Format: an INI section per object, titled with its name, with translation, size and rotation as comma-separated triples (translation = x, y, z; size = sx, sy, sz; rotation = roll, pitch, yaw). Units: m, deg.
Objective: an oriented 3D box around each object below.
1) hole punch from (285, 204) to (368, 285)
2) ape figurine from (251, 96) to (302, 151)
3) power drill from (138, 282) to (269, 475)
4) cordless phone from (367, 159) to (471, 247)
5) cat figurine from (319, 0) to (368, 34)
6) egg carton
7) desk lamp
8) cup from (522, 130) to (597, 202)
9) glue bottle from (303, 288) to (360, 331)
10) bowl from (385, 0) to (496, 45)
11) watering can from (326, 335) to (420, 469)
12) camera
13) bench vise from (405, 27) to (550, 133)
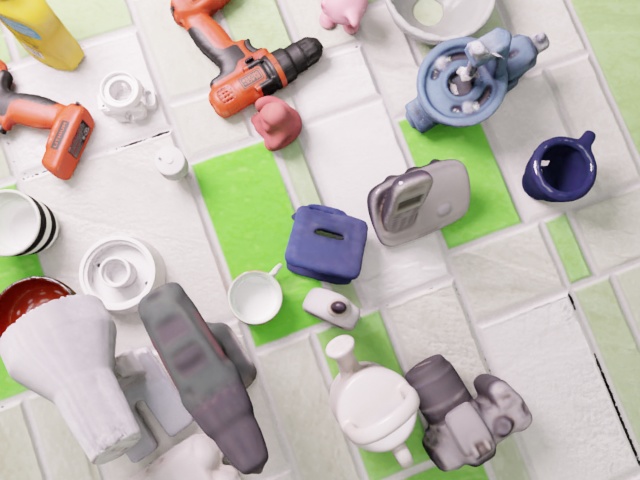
[hole punch]
translation = 0.007, 0.003, 0.781
size = 0.108, 0.091, 0.101
rotation = 13, 81, -2
[ape figurine]
translation = -0.062, -0.167, 0.798
size = 0.076, 0.092, 0.078
rotation = 6, 82, -3
[power drill]
translation = -0.129, 0.158, 0.690
size = 0.075, 0.208, 0.229
rotation = -34, 86, -8
[cordless phone]
translation = 0.141, -0.061, 0.752
size = 0.147, 0.185, 0.094
rotation = -24, 84, -7
[cat figurine]
translation = 0.039, -0.355, 0.818
size = 0.067, 0.117, 0.128
rotation = 13, 81, -2
[egg carton]
translation = -0.180, 0.325, 0.734
size = 0.150, 0.069, 0.107
rotation = -36, 86, -8
[desk lamp]
translation = -0.254, 0.172, 0.676
size = 0.118, 0.213, 0.203
rotation = -36, 86, -8
[cup]
translation = 0.336, -0.102, 0.817
size = 0.091, 0.095, 0.118
rotation = 40, 81, 2
[glue bottle]
translation = 0.019, 0.088, 0.728
size = 0.078, 0.173, 0.037
rotation = 27, 81, 0
[bowl]
translation = 0.170, -0.357, 0.850
size = 0.167, 0.074, 0.167
rotation = 1, 82, -4
[watering can]
translation = 0.063, 0.202, 0.706
size = 0.173, 0.194, 0.101
rotation = 37, 81, 2
[camera]
translation = 0.188, 0.216, 0.760
size = 0.143, 0.100, 0.137
rotation = -30, 85, -7
[bench vise]
translation = 0.217, -0.243, 0.765
size = 0.121, 0.219, 0.207
rotation = 42, 82, 3
